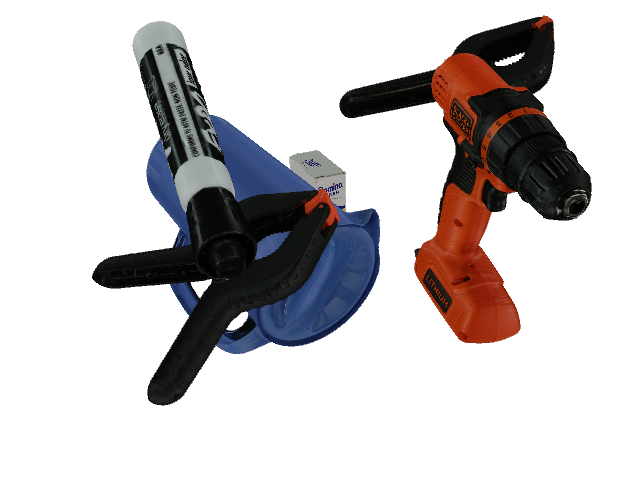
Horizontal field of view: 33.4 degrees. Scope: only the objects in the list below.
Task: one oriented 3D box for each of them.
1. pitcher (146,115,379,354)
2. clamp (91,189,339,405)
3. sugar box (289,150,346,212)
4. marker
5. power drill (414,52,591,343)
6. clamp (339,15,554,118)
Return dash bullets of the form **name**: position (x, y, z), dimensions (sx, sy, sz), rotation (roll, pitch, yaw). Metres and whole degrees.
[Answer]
- **pitcher**: position (-0.072, -0.013, 1.013), dimensions (0.148, 0.145, 0.243), rotation (-11, 39, -37)
- **clamp**: position (-0.061, 0.030, 0.694), dimensions (0.171, 0.120, 0.039), rotation (-27, -29, 6)
- **sugar box**: position (-0.003, -0.011, 1.285), dimensions (0.048, 0.176, 0.093), rotation (-12, 25, -18)
- **marker**: position (-0.042, -0.032, 0.345), dimensions (0.020, 0.020, 0.121), rotation (0, 41, -22)
- **power drill**: position (0.125, -0.019, 0.771), dimensions (0.057, 0.188, 0.184), rotation (-6, 37, -17)
- **clamp**: position (0.144, -0.135, 0.946), dimensions (0.209, 0.036, 0.165), rotation (-32, 45, -20)
